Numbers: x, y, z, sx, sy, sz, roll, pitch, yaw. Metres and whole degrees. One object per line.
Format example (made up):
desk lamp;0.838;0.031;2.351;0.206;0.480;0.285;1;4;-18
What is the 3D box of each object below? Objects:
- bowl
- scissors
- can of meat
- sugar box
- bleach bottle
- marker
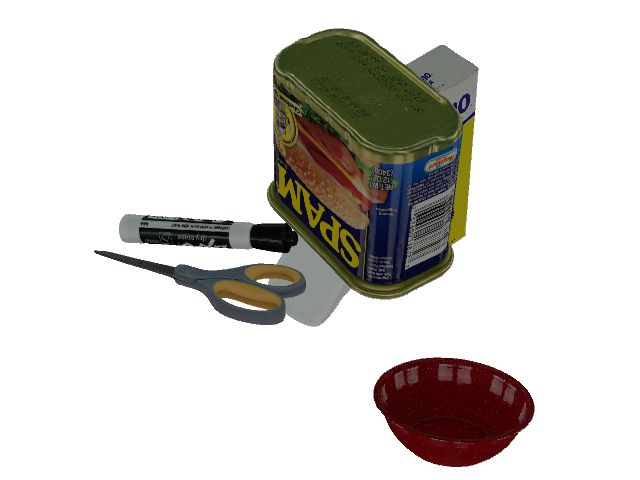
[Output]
bowl;0.133;0.181;1.084;0.162;0.055;0.162;2;24;-1
scissors;-0.097;0.027;0.927;0.202;0.016;0.096;22;32;37
can of meat;0.019;-0.037;0.494;0.057;0.084;0.102;-24;49;-25
sugar box;0.071;-0.052;0.814;0.093;0.176;0.048;-33;56;-23
bleach bottle;0.041;-0.006;1.076;0.068;0.103;0.250;35;29;10
marker;-0.072;-0.005;0.682;0.121;0.020;0.020;3;1;20
